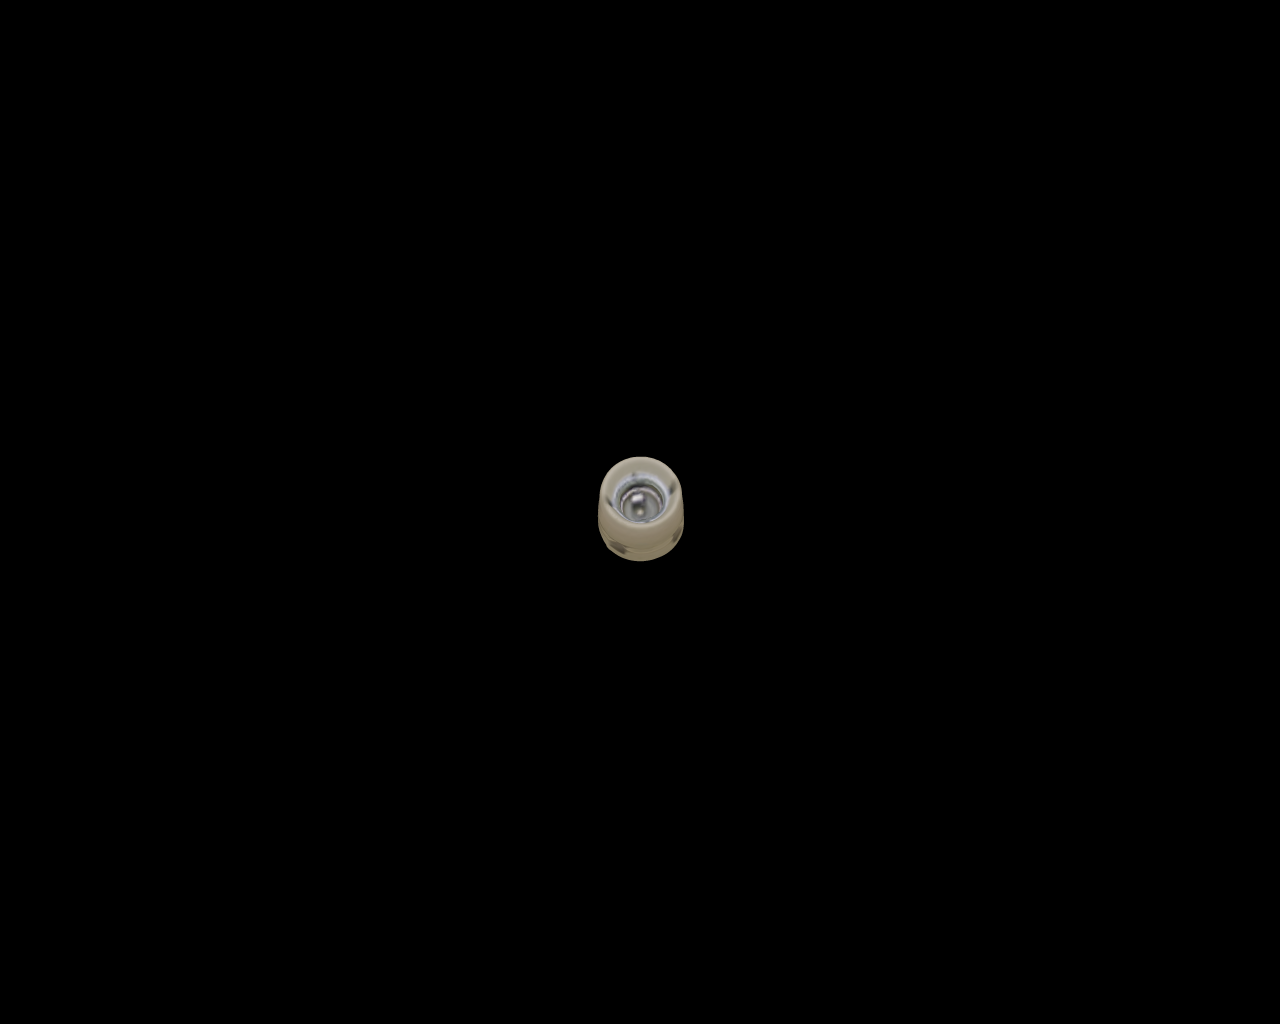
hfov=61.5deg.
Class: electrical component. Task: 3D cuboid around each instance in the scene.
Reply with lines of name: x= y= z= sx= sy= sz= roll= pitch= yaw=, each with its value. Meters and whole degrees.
electrical component: x=0.001 y=-0.003 z=0.650 sx=0.055 sy=0.055 sz=0.047 roll=0 pitch=-25 yaw=0
